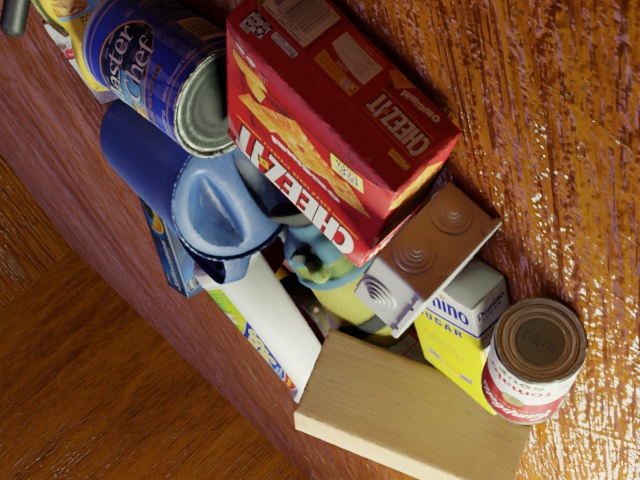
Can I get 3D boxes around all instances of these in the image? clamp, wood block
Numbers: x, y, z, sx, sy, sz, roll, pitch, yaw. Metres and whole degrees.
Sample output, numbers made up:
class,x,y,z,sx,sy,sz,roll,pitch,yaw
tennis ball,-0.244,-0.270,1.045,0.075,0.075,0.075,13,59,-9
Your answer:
class,x,y,z,sx,sy,sz,roll,pitch,yaw
clamp,-0.269,-0.289,1.024,0.039,0.120,0.172,23,139,7
wood block,0.087,0.170,1.010,0.206,0.090,0.090,21,162,7

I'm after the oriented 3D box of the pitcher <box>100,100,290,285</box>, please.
class,x,y,z,sx,sy,sz,roll,pitch,yaw
pitcher,-0.135,-0.070,1.089,0.144,0.149,0.243,36,179,-37

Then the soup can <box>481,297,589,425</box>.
class,x,y,z,sx,sy,sz,roll,pitch,yaw
soup can,0.158,0.091,0.793,0.068,0.068,0.102,43,164,20

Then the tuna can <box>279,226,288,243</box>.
class,x,y,z,sx,sy,sz,roll,pitch,yaw
tuna can,-0.007,0.001,1.105,0.086,0.033,0.086,44,166,14

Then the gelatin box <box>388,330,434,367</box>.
class,x,y,z,sx,sy,sz,roll,pitch,yaw
gelatin box,0.078,0.136,1.099,0.073,0.089,0.030,40,163,27

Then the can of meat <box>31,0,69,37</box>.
class,x,y,z,sx,sy,sz,roll,pitch,yaw
can of meat,-0.232,-0.254,0.985,0.057,0.084,0.102,39,163,34

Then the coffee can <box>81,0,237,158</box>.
class,x,y,z,sx,sy,sz,roll,pitch,yaw
coffee can,-0.123,-0.147,0.911,0.140,0.102,0.103,37,163,34

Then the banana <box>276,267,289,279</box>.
class,x,y,z,sx,sy,sz,roll,pitch,yaw
banana,-0.088,0.009,1.370,0.198,0.037,0.070,46,139,-2

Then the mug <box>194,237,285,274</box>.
class,x,y,z,sx,sy,sz,roll,pitch,yaw
mug,-0.101,0.018,1.287,0.117,0.081,0.093,32,163,5

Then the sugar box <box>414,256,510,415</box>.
class,x,y,z,sx,sy,sz,roll,pitch,yaw
sugar box,0.118,0.069,0.895,0.093,0.048,0.176,38,164,36

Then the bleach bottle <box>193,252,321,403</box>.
class,x,y,z,sx,sy,sz,roll,pitch,yaw
bleach bottle,-0.037,0.114,1.176,0.251,0.068,0.103,54,162,-11

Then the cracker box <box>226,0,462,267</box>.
class,x,y,z,sx,sy,sz,roll,pitch,yaw
cracker box,0.006,-0.078,0.780,0.164,0.072,0.214,46,166,8

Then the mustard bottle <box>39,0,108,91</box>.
class,x,y,z,sx,sy,sz,roll,pitch,yaw
mustard bottle,-0.199,-0.222,0.944,0.191,0.096,0.058,67,177,-53

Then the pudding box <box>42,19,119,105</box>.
class,x,y,z,sx,sy,sz,roll,pitch,yaw
pudding box,-0.214,-0.199,1.089,0.090,0.039,0.113,-11,131,29
